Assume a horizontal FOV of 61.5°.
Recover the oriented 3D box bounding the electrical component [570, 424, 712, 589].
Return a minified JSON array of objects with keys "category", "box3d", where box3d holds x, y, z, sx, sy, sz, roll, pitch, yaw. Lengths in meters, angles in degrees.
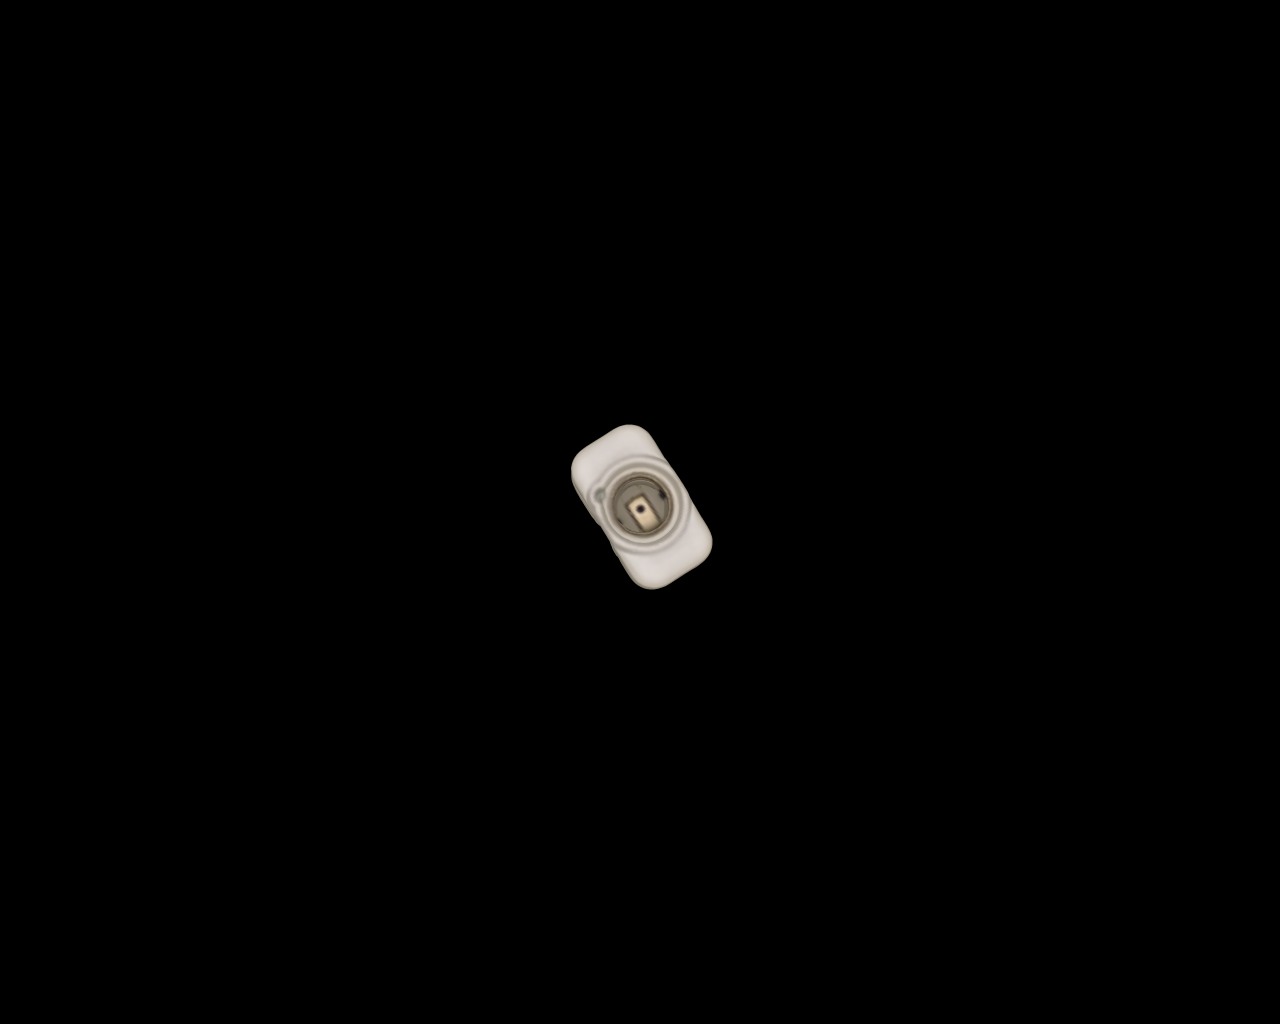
[{"category":"electrical component","box3d":[0.001,-0.003,0.650,0.054,0.095,0.059,-32,-4,-2]}]
